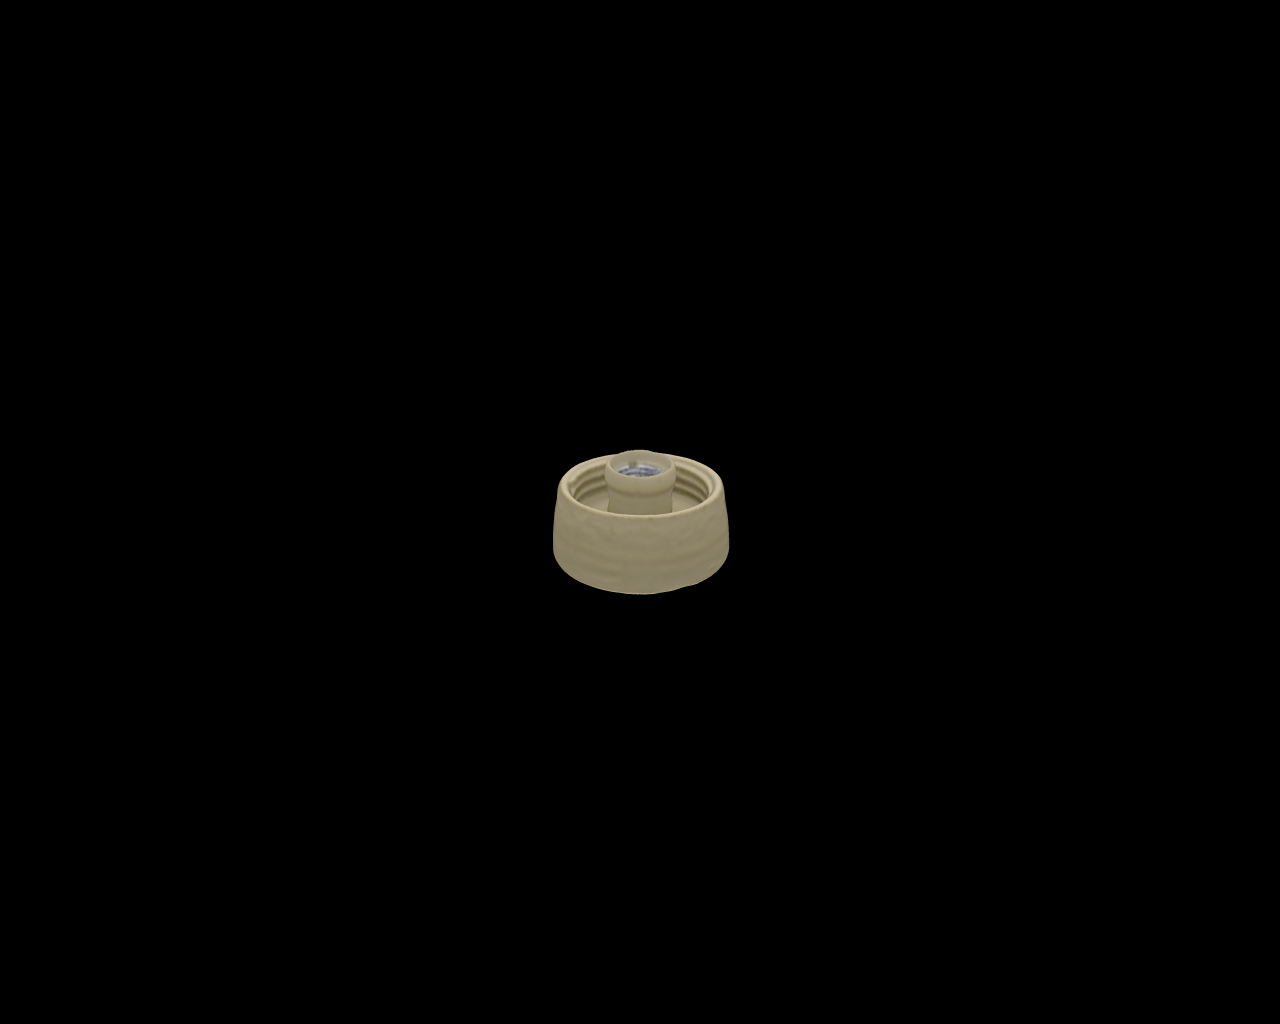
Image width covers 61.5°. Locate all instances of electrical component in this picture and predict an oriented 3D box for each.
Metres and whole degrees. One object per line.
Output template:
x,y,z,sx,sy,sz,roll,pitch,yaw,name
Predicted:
0.001,-0.003,0.650,0.108,0.060,0.108,0,26,0,electrical component
